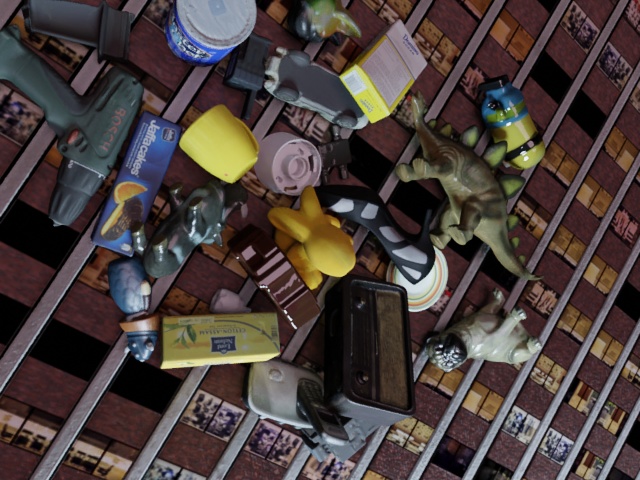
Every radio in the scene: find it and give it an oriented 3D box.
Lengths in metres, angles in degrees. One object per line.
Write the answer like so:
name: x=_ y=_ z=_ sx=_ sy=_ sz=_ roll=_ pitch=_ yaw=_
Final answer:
radio: x=0.077 y=0.173 z=0.877 sx=0.131 sy=0.073 sz=0.230 roll=17 pitch=51 yaw=-21

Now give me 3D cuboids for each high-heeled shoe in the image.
high-heeled shoe: x=0.084 y=-0.008 z=0.923 sx=0.249 sy=0.086 sz=0.145 roll=12 pitch=110 yaw=-4

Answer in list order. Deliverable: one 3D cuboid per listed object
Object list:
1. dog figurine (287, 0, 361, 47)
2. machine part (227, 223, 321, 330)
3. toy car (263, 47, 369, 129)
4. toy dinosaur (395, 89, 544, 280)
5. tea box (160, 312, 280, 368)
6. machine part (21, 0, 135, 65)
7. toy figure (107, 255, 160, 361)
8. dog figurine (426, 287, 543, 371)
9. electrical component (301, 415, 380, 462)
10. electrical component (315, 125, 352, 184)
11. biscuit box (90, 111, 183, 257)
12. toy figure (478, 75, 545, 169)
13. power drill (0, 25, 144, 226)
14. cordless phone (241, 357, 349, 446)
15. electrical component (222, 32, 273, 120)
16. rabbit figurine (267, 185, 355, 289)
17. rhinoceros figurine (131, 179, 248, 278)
dog figurine: x=0.008 y=-0.413 z=0.825 sx=0.191 sy=0.109 sz=0.219 roll=-40 pitch=114 yaw=-16
machine part: x=-0.073 y=0.056 z=0.814 sx=0.056 sy=0.179 sz=0.179 roll=-38 pitch=109 yaw=-10
toy car: x=0.001 y=-0.239 z=0.861 sx=0.201 sy=0.056 sz=0.073 roll=17 pitch=91 yaw=-30
toy dinosaur: x=0.285 y=-0.072 z=0.982 sx=0.198 sy=0.105 sz=0.470 roll=-39 pitch=114 yaw=-17
tea box: x=-0.154 y=0.152 z=0.815 sx=0.170 sy=0.098 sz=0.068 roll=-1 pitch=72 yaw=-18
machine part: x=-0.330 y=-0.292 z=0.734 sx=0.139 sy=0.039 sz=0.084 roll=8 pitch=98 yaw=-25
toy figure: x=-0.270 y=0.101 z=0.792 sx=0.058 sy=0.064 sz=0.154 roll=-19 pitch=103 yaw=-35
dog figurine: x=0.310 y=0.209 z=1.039 sx=0.190 sy=0.121 sz=0.172 roll=-34 pitch=105 yaw=0
electrical component: x=0.033 y=0.311 z=0.915 sx=0.134 sy=0.115 sz=0.058 roll=-34 pitch=104 yaw=-15
electrical component: x=0.019 y=-0.144 z=0.904 sx=0.063 sy=0.021 sz=0.094 roll=-14 pitch=102 yaw=-20
biscuit box: x=-0.264 y=-0.082 z=0.774 sx=0.063 sy=0.059 sz=0.202 roll=22 pitch=88 yaw=-23
toy figure: x=0.355 y=-0.215 z=0.998 sx=0.082 sy=0.089 sz=0.180 roll=-28 pitch=108 yaw=-12
power drill: x=-0.362 y=-0.161 z=0.714 sx=0.207 sy=0.086 sz=0.232 roll=36 pitch=81 yaw=-18
cordless phone: x=-0.042 y=0.262 z=0.841 sx=0.146 sy=0.184 sz=0.088 roll=25 pitch=91 yaw=-23
electrical component: x=-0.115 y=-0.245 z=0.810 sx=0.048 sy=0.075 sz=0.119 roll=16 pitch=93 yaw=-24
rabbit figurine: x=-0.002 y=-0.003 z=0.833 sx=0.122 sy=0.173 sz=0.162 roll=-32 pitch=112 yaw=-12
rhinoceros figurine: x=-0.181 y=-0.023 z=0.781 sx=0.190 sy=0.073 sz=0.111 roll=-47 pitch=139 yaw=-27
